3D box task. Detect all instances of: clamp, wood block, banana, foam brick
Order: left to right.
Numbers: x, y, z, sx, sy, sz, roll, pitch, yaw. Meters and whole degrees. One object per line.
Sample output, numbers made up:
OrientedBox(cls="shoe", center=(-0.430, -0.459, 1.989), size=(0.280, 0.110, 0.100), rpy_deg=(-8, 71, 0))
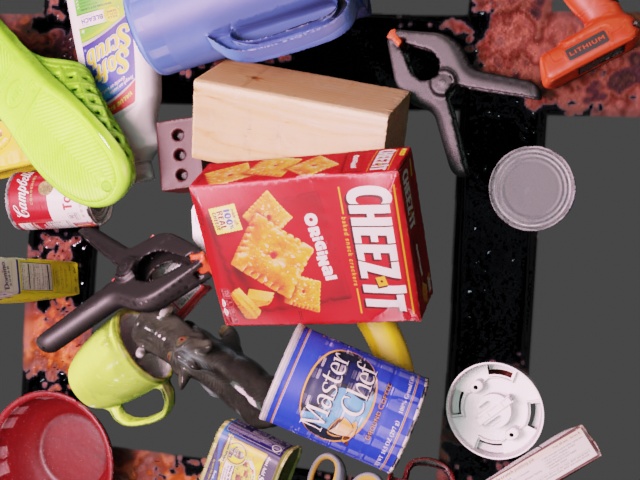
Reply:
OrientedBox(cls="clamp", center=(-0.207, 0.048, 1.140), size=(0.210, 0.036, 0.164), rpy_deg=(-4, 53, 32))
OrientedBox(cls="foam brick", center=(-0.145, -0.092, 1.177), size=(0.053, 0.051, 0.078), rpy_deg=(-7, 88, 16))
OrientedBox(cls="wood block", center=(-0.020, -0.120, 1.108), size=(0.206, 0.090, 0.090), rpy_deg=(13, 118, 16))
OrientedBox(cls="banana", center=(0.061, 0.121, 1.125), size=(0.070, 0.037, 0.198), rpy_deg=(-14, 86, 15))
OrientedBox(cls="clamp", center=(0.129, -0.150, 1.105), size=(0.172, 0.039, 0.120), rpy_deg=(37, 95, 19))

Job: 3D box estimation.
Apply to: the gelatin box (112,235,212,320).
OrientedBox(cls="gelatin box", center=(-0.177, 0.050, 1.197), size=(0.089, 0.030, 0.073), rpy_deg=(44, 98, 12))

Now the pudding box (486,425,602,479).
OrientedBox(cls="pudding box", center=(0.215, 0.225, 1.044), size=(0.113, 0.090, 0.039), rpy_deg=(-33, 76, 1))

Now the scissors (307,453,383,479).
OrientedBox(cls="scissors", center=(0.025, 0.330, 1.145), size=(0.096, 0.016, 0.202), rpy_deg=(-2, 89, 16))

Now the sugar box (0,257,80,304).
OrientedBox(cls="sugar box", center=(-0.346, 0.046, 1.170), size=(0.093, 0.176, 0.048), rpy_deg=(-8, 87, 15))

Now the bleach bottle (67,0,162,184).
OrientedBox(cls="bleach bottle", center=(-0.216, -0.190, 1.194), size=(0.103, 0.068, 0.251), rpy_deg=(-12, 89, 15))

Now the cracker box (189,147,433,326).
OrientedBox(cls="cracker box", center=(-0.007, 0.001, 1.063), size=(0.214, 0.072, 0.164), rpy_deg=(-3, 115, 19))

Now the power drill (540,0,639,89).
OrientedBox(cls="power drill", center=(0.220, -0.251, 1.069), size=(0.184, 0.057, 0.188), rpy_deg=(-26, 83, 14))

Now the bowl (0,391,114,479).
OrientedBox(cls="bowl", center=(-0.294, 0.247, 1.214), size=(0.162, 0.055, 0.162), rpy_deg=(1, 94, 18))

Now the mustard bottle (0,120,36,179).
OrientedBox(cls="mustard bottle", center=(-0.374, -0.171, 1.240), size=(0.096, 0.058, 0.191), rpy_deg=(-13, 86, 15))

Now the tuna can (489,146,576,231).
OrientedBox(cls="tuna can", center=(0.216, -0.052, 1.082), size=(0.086, 0.033, 0.086), rpy_deg=(0, 90, 16))

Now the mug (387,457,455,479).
OrientedBox(cls="mug", center=(0.107, 0.279, 1.092), size=(0.081, 0.093, 0.117), rpy_deg=(7, 56, 11))

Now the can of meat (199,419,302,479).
OrientedBox(cls="can of meat", center=(-0.079, 0.254, 1.155), size=(0.084, 0.057, 0.102), rpy_deg=(22, 96, 16))

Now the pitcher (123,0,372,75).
OrientedBox(cls="pitcher", center=(-0.074, -0.250, 1.100), size=(0.243, 0.149, 0.145), rpy_deg=(-18, 98, 11))

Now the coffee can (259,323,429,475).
OrientedBox(cls="coffee can", center=(0.024, 0.156, 1.052), size=(0.140, 0.103, 0.103), rpy_deg=(23, 96, 3))

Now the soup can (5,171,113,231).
OrientedBox(cls="soup can", center=(-0.295, -0.047, 1.212), size=(0.102, 0.068, 0.068), rpy_deg=(-3, 89, 15))
